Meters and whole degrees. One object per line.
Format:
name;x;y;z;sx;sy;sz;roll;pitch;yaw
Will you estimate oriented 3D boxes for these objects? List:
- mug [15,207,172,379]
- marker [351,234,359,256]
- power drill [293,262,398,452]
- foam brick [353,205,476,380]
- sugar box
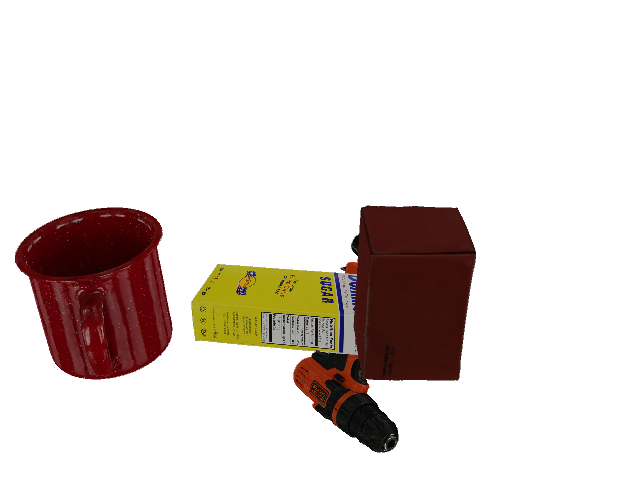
mug;-0.140;0.041;0.682;0.093;0.081;0.117;-11;29;-7
marker;0.054;0.025;0.762;0.020;0.020;0.121;0;24;-27
power drill;0.052;0.133;1.249;0.057;0.188;0.185;13;13;-41
foam brick;0.046;0.027;0.547;0.053;0.078;0.051;1;31;-4
sugar box;-0.019;0.061;0.958;0.176;0.048;0.093;1;22;10
